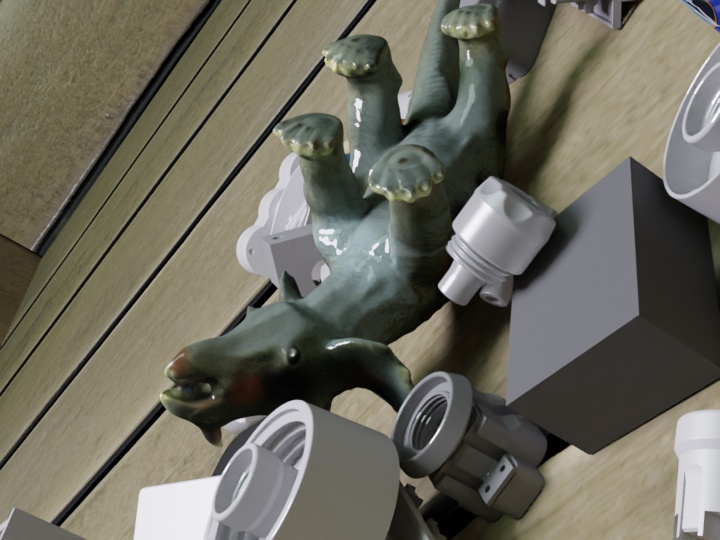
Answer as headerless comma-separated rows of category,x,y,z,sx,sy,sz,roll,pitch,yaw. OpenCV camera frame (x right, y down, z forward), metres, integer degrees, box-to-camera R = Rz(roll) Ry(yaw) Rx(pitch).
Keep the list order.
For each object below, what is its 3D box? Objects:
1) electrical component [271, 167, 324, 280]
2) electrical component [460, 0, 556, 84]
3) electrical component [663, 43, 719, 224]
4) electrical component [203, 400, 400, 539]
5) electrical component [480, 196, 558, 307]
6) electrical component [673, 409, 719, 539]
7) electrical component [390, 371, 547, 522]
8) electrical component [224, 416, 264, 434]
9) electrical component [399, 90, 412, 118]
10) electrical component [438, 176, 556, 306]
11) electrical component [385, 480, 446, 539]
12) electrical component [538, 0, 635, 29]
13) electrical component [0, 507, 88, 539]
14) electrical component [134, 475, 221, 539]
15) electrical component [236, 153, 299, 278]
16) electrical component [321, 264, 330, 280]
electrical component,-0.046,-0.037,0.959,0.099,0.064,0.099,-48,22,27
electrical component,0.106,-0.200,0.839,0.078,0.057,0.113,-21,42,60
electrical component,0.183,-0.064,0.480,0.099,0.064,0.099,-158,90,-82
electrical component,-0.037,0.115,0.525,0.108,0.060,0.108,-48,22,27
electrical component,0.088,-0.010,0.625,0.043,0.043,0.062,-14,49,63
electrical component,0.134,0.079,0.392,0.040,0.040,0.046,-27,43,56
electrical component,0.053,0.087,0.549,0.058,0.057,0.078,-56,20,9
electrical component,-0.098,0.116,0.893,0.062,0.043,0.043,-32,33,54
electrical component,0.055,-0.128,0.878,0.043,0.043,0.081,-62,20,-9
electrical component,0.063,-0.011,0.532,0.062,0.043,0.043,-54,20,16
electrical component,0.013,0.152,0.541,0.078,0.063,0.121,-57,20,6
electrical component,0.144,-0.216,0.741,0.121,0.063,0.078,-108,11,-65
electrical component,-0.147,0.232,0.628,0.060,0.186,0.105,-39,28,44
electrical component,-0.108,0.192,0.733,0.100,0.048,0.099,-15,60,32
electrical component,-0.065,-0.055,1.048,0.138,0.052,0.074,-61,20,-7
electrical component,0.000,0.000,0.824,0.081,0.043,0.043,-40,27,42
